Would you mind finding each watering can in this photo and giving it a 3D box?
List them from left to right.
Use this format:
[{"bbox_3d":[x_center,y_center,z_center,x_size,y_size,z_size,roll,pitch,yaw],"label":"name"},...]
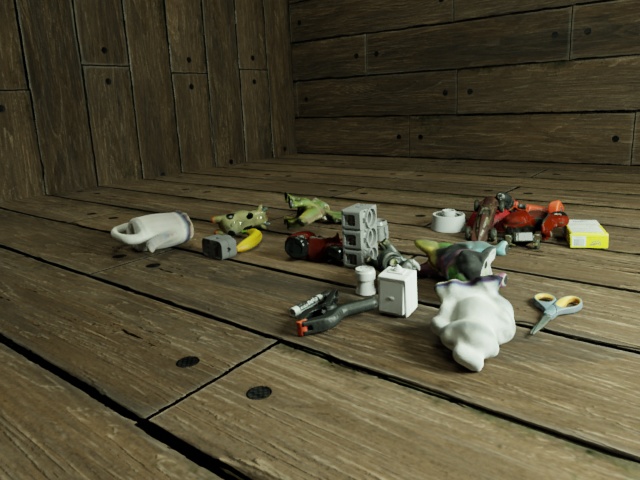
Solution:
[{"bbox_3d":[-0.473,-0.016,1.508,0.226,0.103,0.349,-13,18,-37],"label":"watering can"}]

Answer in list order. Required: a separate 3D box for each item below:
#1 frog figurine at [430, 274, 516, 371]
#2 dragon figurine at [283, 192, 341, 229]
[{"bbox_3d":[0.254,0.149,0.849,0.137,0.120,0.163,5,50,-2],"label":"frog figurine"},{"bbox_3d":[0.005,-0.086,1.718,0.243,0.121,0.415,2,15,-15],"label":"dragon figurine"}]
